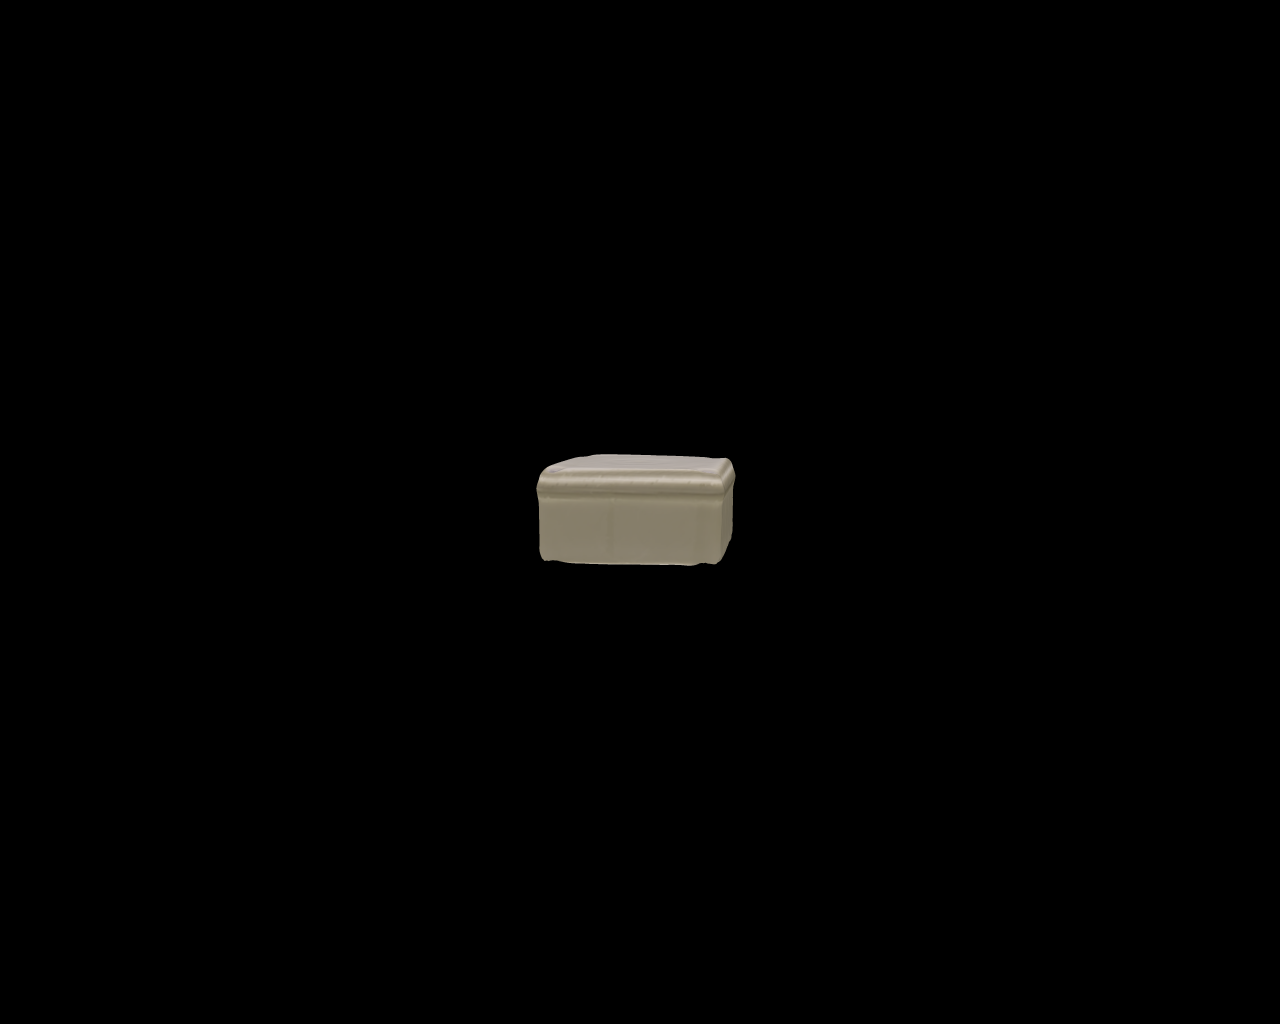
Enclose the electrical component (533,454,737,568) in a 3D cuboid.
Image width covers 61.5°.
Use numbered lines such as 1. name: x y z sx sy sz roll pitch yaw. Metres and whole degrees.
1. electrical component: 0.001 -0.003 0.650 0.109 0.056 0.109 1 8 9
